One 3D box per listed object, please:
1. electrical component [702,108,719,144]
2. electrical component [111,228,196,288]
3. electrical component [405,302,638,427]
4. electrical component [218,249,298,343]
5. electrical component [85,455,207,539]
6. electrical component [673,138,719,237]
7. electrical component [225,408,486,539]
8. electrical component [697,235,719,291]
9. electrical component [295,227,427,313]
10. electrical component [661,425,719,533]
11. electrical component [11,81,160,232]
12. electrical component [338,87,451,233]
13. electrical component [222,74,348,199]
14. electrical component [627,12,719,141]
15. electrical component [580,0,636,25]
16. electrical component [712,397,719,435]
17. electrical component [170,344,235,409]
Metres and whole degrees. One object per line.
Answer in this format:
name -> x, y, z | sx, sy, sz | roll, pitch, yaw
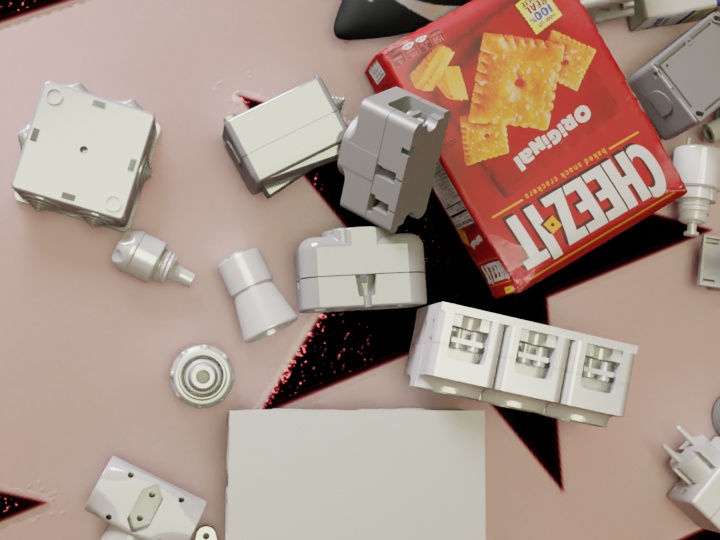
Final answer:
electrical component -> 0.313, -0.123, 0.884 | 0.062, 0.043, 0.043 | -23, 88, -8
electrical component -> -0.153, -0.005, 0.805 | 0.061, 0.035, 0.035 | 27, 81, -8
electrical component -> 0.117, 0.073, 0.811 | 0.150, 0.089, 0.061 | 13, 83, -7
electrical component -> -0.080, 0.017, 0.811 | 0.044, 0.044, 0.065 | -24, 84, -10
electrical component -> -0.163, 0.187, 0.780 | 0.077, 0.043, 0.079 | 28, 81, -5
electrical component -> 0.273, -0.066, 0.874 | 0.040, 0.040, 0.078 | 8, 84, -8
electrical component -> -0.005, 0.156, 0.799 | 0.186, 0.060, 0.105 | 1, 84, -9
electrical component -> 0.317, -0.003, 0.863 | 0.081, 0.064, 0.042 | 8, 84, -8
electrical component -> 0.000, 0.000, 0.818 | 0.095, 0.054, 0.059 | -3, 85, -9
electrical component -> 0.272, 0.156, 0.848 | 0.077, 0.047, 0.065 | 43, 80, -3
electrical component -> -0.203, -0.084, 0.797 | 0.100, 0.048, 0.099 | 17, 82, -7
electrical component -> 0.022, -0.083, 0.792 | 0.056, 0.089, 0.050 | 29, 36, 24
electrical component -> -0.049, -0.101, 0.816 | 0.096, 0.062, 0.061 | -28, 89, -10
electrical component -> 0.271, -0.159, 0.875 | 0.096, 0.061, 0.061 | -38, 91, -18
electrical component -> 0.184, -0.247, 0.865 | 0.056, 0.050, 0.089 | -12, 81, 5
electrical component -> 0.314, 0.117, 0.850 | 0.044, 0.065, 0.044 | 1, 85, -9
electrical component -> -0.115, 0.078, 0.788 | 0.048, 0.062, 0.048 | 1, 84, -9
